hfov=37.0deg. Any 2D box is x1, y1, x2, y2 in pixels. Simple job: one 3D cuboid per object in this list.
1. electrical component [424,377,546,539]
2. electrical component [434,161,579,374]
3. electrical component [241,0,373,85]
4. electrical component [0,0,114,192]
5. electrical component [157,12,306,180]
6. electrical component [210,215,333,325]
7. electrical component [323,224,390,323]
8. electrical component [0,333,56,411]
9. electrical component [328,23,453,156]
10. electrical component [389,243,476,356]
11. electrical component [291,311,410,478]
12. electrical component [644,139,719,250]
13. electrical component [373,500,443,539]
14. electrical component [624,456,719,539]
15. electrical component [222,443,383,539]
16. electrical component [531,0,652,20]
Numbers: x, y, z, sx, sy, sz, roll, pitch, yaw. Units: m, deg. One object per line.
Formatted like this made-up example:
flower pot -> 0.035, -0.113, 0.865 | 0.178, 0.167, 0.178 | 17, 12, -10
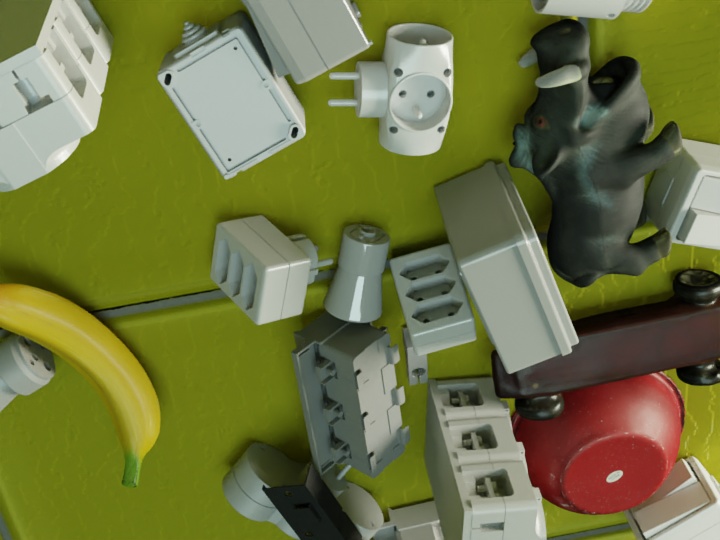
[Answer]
electrical component -> 0.095, 0.163, 0.838 | 0.062, 0.150, 0.089 | -3, 123, -6
electrical component -> 0.102, -0.003, 0.759 | 0.056, 0.108, 0.108 | -22, 123, 8
electrical component -> -0.043, -0.171, 0.656 | 0.061, 0.061, 0.096 | -27, 122, 8
electrical component -> -0.197, -0.108, 0.617 | 0.089, 0.150, 0.061 | -25, 121, 7
electrical component -> -0.084, -0.119, 0.687 | 0.062, 0.061, 0.096 | -28, 114, 9
electrical component -> -0.055, -0.004, 0.763 | 0.077, 0.066, 0.047 | -13, 129, -36
electrical component -> 0.000, 0.000, 0.784 | 0.044, 0.044, 0.065 | 5, 116, -12
electrical component -> -0.258, 0.075, 0.787 | 0.055, 0.045, 0.045 | -31, 122, 10
electrical component -> 0.019, -0.119, 0.709 | 0.079, 0.044, 0.077 | -1, 122, -9
electrical component -> 0.056, 0.030, 0.803 | 0.047, 0.065, 0.076 | -16, 152, 1
electrical component -> -0.004, 0.095, 0.823 | 0.079, 0.063, 0.121 | -36, 132, -35
electrical component -> 0.267, -0.051, 0.783 | 0.096, 0.061, 0.061 | 8, 121, -14
electrical component -> 0.054, 0.237, 0.930 | 0.081, 0.063, 0.042 | -13, 125, -1
electrical component -> 0.288, 0.212, 0.953 | 0.096, 0.061, 0.061 | -35, 121, 13
electrical component -> -0.036, 0.179, 0.885 | 0.138, 0.052, 0.073 | 29, 113, -24
electrical component -> 0.155, -0.184, 0.691 | 0.081, 0.043, 0.043 | 2, 122, -11
